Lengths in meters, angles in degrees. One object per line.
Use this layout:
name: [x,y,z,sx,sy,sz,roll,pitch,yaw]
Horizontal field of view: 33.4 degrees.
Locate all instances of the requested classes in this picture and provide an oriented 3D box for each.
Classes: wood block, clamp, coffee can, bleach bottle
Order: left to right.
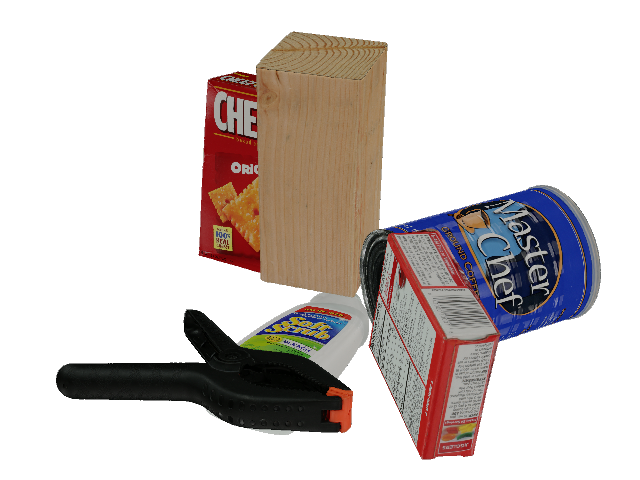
clamp: [-0.066,0.098,0.801,0.210,0.036,0.164,9,19,22]
bleach bottle: [-0.020,0.106,1.077,0.103,0.068,0.250,14,23,17]
wood block: [0.001,-0.065,0.931,0.091,0.206,0.090,10,32,15]
coffee can: [0.113,0.025,0.769,0.140,0.103,0.103,-15,6,-22]

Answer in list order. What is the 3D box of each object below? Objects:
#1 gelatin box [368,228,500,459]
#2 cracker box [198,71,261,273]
gelatin box: [0.053,0.048,0.513,0.030,0.073,0.089,-3,33,-14]
cracker box: [-0.051,-0.069,1.206,0.164,0.214,0.072,15,23,26]
